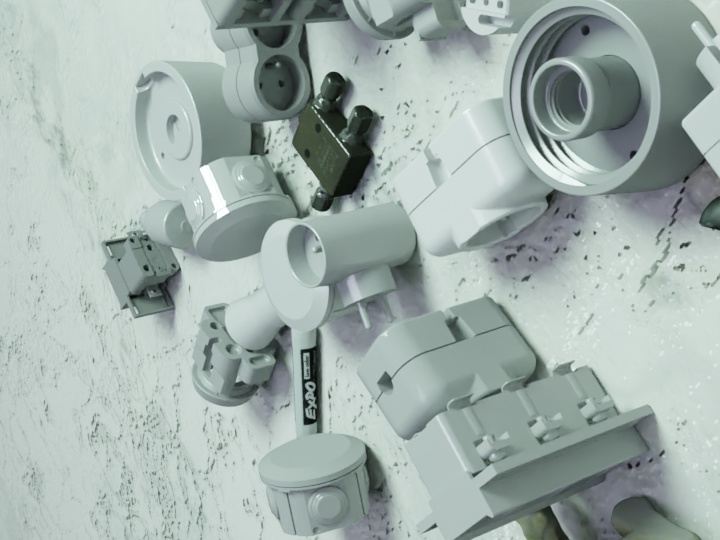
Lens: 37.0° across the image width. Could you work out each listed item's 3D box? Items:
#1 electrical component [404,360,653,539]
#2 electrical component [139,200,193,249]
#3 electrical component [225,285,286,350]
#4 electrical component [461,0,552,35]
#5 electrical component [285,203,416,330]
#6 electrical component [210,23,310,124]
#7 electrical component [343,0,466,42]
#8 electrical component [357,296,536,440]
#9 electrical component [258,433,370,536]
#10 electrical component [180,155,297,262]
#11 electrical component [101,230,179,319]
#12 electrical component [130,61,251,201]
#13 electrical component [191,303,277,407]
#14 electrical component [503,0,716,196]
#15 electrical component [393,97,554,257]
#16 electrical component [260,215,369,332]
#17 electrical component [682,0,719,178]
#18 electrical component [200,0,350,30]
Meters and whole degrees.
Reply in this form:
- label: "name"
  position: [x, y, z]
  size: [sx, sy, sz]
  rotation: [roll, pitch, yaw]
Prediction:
- label: "electrical component"
  position: [0.090, 0.097, 0.588]
  size: [0.063, 0.121, 0.078]
  rotation: [61, 140, 21]
- label: "electrical component"
  position: [-0.168, -0.041, 0.934]
  size: [0.078, 0.040, 0.040]
  rotation: [10, 109, 50]
- label: "electrical component"
  position: [-0.070, 0.030, 0.835]
  size: [0.065, 0.044, 0.044]
  rotation: [-36, 73, 45]
- label: "electrical component"
  position: [0.083, -0.145, 0.580]
  size: [0.040, 0.046, 0.040]
  rotation: [20, 117, 47]
- label: "electrical component"
  position: [0.000, 0.000, 0.706]
  size: [0.044, 0.077, 0.079]
  rotation: [-29, 79, 52]
- label: "electrical component"
  position: [-0.083, -0.175, 0.773]
  size: [0.074, 0.052, 0.138]
  rotation: [4, 104, 51]
- label: "electrical component"
  position: [0.026, -0.170, 0.635]
  size: [0.057, 0.058, 0.078]
  rotation: [-18, 87, 49]
- label: "electrical component"
  position: [0.055, 0.061, 0.642]
  size: [0.059, 0.095, 0.053]
  rotation: [55, 138, 24]
- label: "electrical component"
  position: [-0.032, 0.157, 0.796]
  size: [0.080, 0.080, 0.051]
  rotation: [6, 112, 51]
- label: "electrical component"
  position: [-0.092, -0.045, 0.806]
  size: [0.080, 0.080, 0.051]
  rotation: [-51, 56, 46]
- label: "electrical component"
  position: [-0.200, -0.001, 0.985]
  size: [0.064, 0.042, 0.081]
  rotation: [-45, 67, 47]
- label: "electrical component"
  position: [-0.128, -0.112, 0.843]
  size: [0.108, 0.060, 0.108]
  rotation: [20, 117, 47]
- label: "electrical component"
  position: [-0.106, 0.074, 0.880]
  size: [0.078, 0.058, 0.057]
  rotation: [46, 131, 33]
- label: "electrical component"
  position: [0.120, -0.088, 0.540]
  size: [0.108, 0.060, 0.108]
  rotation: [20, 117, 47]
- label: "electrical component"
  position: [0.070, -0.050, 0.621]
  size: [0.095, 0.054, 0.059]
  rotation: [-42, 68, 49]
- label: "electrical component"
  position: [-0.031, 0.000, 0.766]
  size: [0.080, 0.051, 0.080]
  rotation: [20, 117, 47]
- label: "electrical component"
  position: [0.177, -0.088, 0.479]
  size: [0.076, 0.047, 0.065]
  rotation: [60, 140, 19]
- label: "electrical component"
  position: [-0.074, -0.252, 0.695]
  size: [0.060, 0.105, 0.186]
  rotation: [-44, 67, 48]
